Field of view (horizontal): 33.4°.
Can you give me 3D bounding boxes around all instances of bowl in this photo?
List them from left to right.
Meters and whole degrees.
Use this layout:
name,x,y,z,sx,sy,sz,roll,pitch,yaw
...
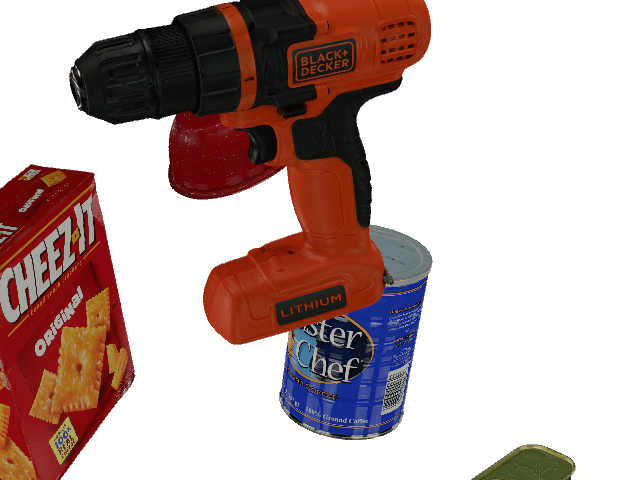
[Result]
name,x,y,z,sx,sy,sz,roll,pitch,yaw
bowl,-0.084,-0.112,1.004,0.162,0.055,0.162,-19,36,14

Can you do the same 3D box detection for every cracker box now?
name,x,y,z,sx,sy,sz,roll,pitch,yaw
cracker box,-0.226,0.071,0.856,0.072,0.214,0.164,7,33,18

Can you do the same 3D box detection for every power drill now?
name,x,y,z,sx,sy,sz,roll,pitch,yaw
power drill,-0.030,-0.037,0.561,0.184,0.188,0.057,-14,38,-18

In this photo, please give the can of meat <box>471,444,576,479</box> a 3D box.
name,x,y,z,sx,sy,sz,roll,pitch,yaw
can of meat,0.167,0.233,0.890,0.101,0.084,0.058,-23,27,-37

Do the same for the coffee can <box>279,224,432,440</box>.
name,x,y,z,sx,sy,sz,roll,pitch,yaw
coffee can,0.026,0.070,0.840,0.102,0.140,0.103,7,24,-3
